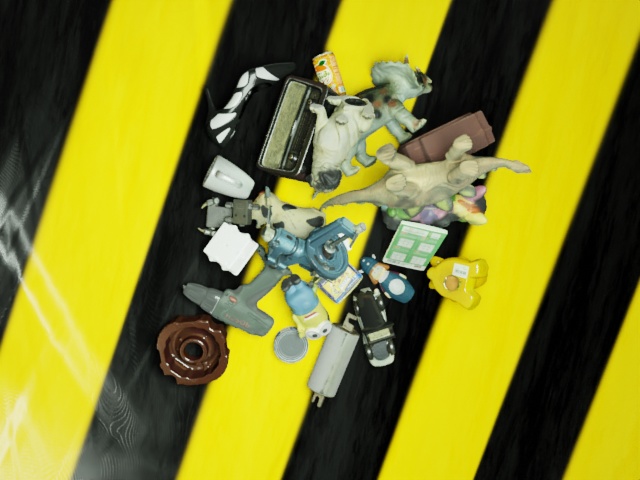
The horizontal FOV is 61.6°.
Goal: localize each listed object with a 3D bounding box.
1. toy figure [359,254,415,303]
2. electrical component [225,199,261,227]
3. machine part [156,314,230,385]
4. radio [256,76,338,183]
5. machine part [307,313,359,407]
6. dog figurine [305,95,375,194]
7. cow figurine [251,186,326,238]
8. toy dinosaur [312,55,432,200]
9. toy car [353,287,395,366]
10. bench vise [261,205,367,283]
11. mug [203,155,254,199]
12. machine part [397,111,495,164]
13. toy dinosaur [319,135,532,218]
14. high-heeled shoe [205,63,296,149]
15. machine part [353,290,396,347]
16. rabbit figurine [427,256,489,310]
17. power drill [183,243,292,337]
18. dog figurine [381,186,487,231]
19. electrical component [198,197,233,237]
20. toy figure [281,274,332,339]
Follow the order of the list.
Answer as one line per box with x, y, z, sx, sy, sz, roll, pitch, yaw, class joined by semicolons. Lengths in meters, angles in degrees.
0.165;0.094;1.335;0.154;0.058;0.064;38;62;-6;toy figure
-0.180;-0.063;1.247;0.094;0.021;0.063;5;98;25;electrical component
-0.301;0.261;1.290;0.179;0.056;0.179;0;102;0;machine part
-0.047;-0.251;1.240;0.131;0.073;0.229;22;95;33;radio
0.032;0.294;1.328;0.079;0.079;0.243;21;93;-8;machine part
0.047;-0.210;1.193;0.172;0.121;0.190;-21;135;-31;dog figurine
-0.081;-0.054;1.280;0.195;0.085;0.127;8;100;-4;cow figurine
0.103;-0.279;1.268;0.405;0.131;0.192;-33;86;2;toy dinosaur
0.135;0.217;1.343;0.074;0.056;0.201;-14;95;1;toy car
-0.005;0.005;1.176;0.223;0.241;0.129;40;46;-21;bench vise
-0.207;-0.140;1.251;0.107;0.110;0.080;25;85;-20;mug
0.281;-0.217;1.244;0.201;0.201;0.087;-27;95;-3;machine part
0.189;-0.112;1.117;0.472;0.198;0.105;-4;69;24;toy dinosaur
-0.156;-0.315;1.252;0.249;0.086;0.145;-19;101;-1;high-heeled shoe
0.127;0.184;1.294;0.084;0.039;0.138;-22;97;10;machine part
0.343;0.096;1.316;0.163;0.173;0.121;4;96;38;rabbit figurine
-0.183;0.110;1.287;0.232;0.086;0.207;37;86;-7;power drill
0.276;-0.075;1.242;0.191;0.219;0.108;-2;90;-44;dog figurine
-0.246;-0.051;1.281;0.078;0.045;0.102;12;94;-6;electrical component
-0.029;0.157;1.283;0.082;0.089;0.180;-17;117;25;toy figure
